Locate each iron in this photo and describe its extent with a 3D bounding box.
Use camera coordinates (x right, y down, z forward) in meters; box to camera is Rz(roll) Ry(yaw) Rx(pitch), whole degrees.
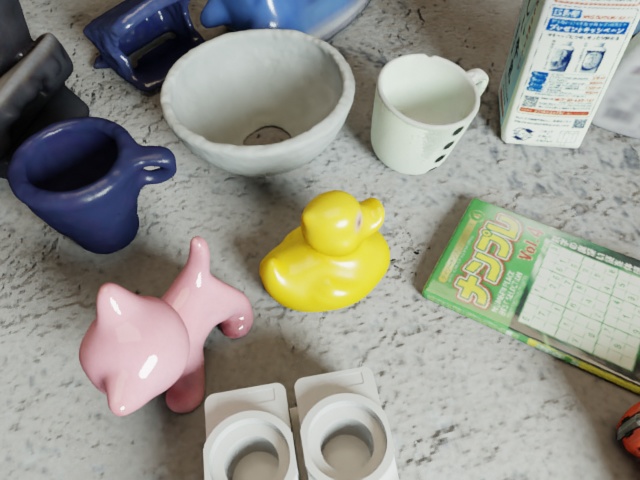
[{"bbox_3d":[-0.012,-0.312,0.618,0.118,0.141,0.259,33,61,23],"label":"iron"}]

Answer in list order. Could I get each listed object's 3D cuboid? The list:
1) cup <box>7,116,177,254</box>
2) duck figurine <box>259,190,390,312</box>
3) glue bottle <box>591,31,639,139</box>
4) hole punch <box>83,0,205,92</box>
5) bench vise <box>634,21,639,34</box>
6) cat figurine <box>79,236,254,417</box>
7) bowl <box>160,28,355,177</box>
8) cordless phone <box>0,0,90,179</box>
[{"bbox_3d":[-0.165,-0.036,0.449,0.118,0.095,0.091,-7,54,-3],"label":"cup"},{"bbox_3d":[0.004,0.002,0.423,0.105,0.086,0.077,-20,56,-12],"label":"duck figurine"},{"bbox_3d":[0.291,-0.161,0.479,0.078,0.173,0.037,23,58,18],"label":"glue bottle"},{"bbox_3d":[-0.183,-0.223,0.589,0.101,0.091,0.109,35,62,24],"label":"hole punch"},{"bbox_3d":[0.311,-0.354,0.591,0.121,0.220,0.207,-17,55,-10],"label":"bench vise"},{"bbox_3d":[-0.101,0.055,0.367,0.067,0.118,0.128,19,57,15],"label":"cat figurine"},{"bbox_3d":[-0.052,-0.112,0.515,0.167,0.075,0.167,-1,54,1],"label":"bowl"},{"bbox_3d":[-0.285,-0.150,0.481,0.094,0.185,0.147,7,54,7],"label":"cordless phone"}]
